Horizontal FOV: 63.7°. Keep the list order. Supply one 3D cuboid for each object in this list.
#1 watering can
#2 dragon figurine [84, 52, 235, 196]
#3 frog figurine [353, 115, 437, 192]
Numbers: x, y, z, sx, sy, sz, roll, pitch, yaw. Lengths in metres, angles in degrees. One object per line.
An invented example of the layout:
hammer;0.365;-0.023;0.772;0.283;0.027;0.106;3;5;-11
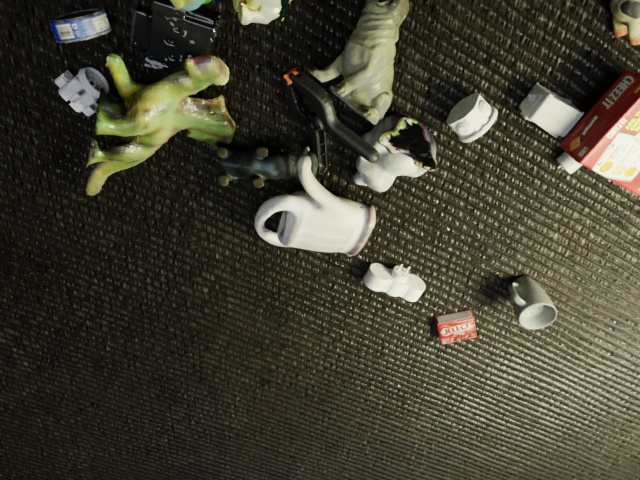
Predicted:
watering can;0.003;-0.048;0.961;0.224;0.106;0.342;8;157;-17
dragon figurine;-0.268;-0.185;0.895;0.243;0.124;0.402;4;151;-27
frog figurine;0.135;-0.155;0.965;0.137;0.124;0.157;9;162;-18
